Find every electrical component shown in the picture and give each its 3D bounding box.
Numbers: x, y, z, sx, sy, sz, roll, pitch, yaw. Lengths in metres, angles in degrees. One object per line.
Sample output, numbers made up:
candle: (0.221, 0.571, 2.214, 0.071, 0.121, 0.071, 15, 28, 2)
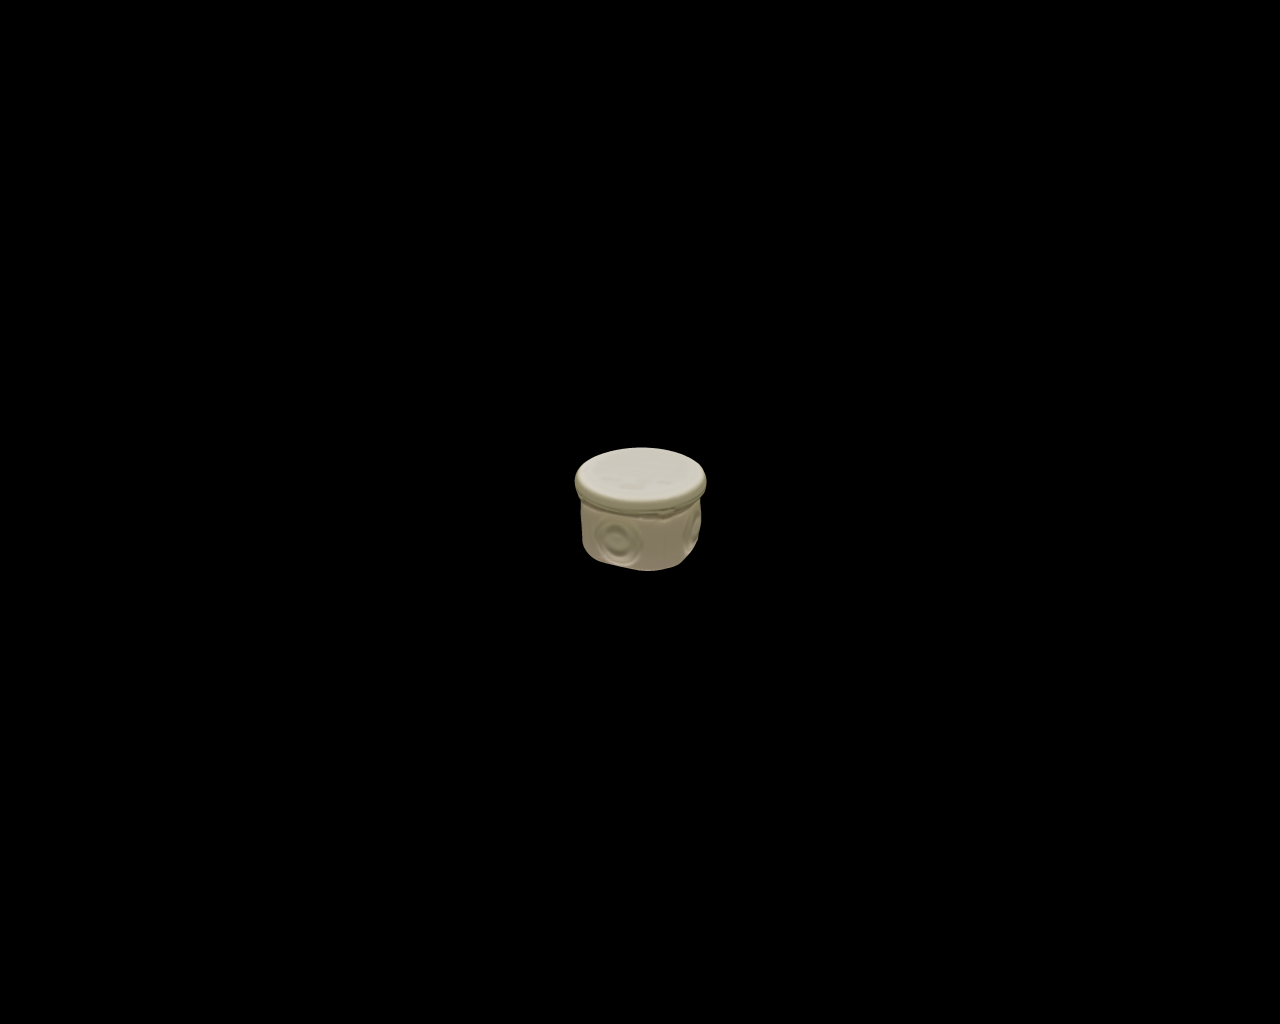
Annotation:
electrical component: (0.001, -0.003, 0.650, 0.080, 0.050, 0.080, 0, 27, 0)
